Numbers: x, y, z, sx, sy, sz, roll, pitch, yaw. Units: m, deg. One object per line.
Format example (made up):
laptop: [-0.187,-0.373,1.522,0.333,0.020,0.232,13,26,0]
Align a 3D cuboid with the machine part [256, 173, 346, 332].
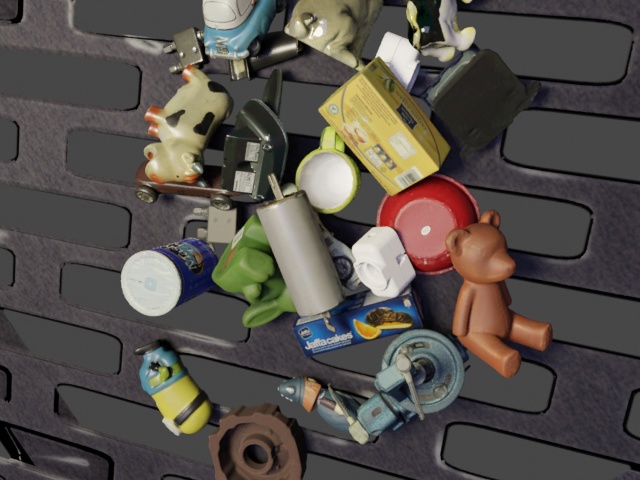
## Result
machine part: [-0.026,0.019,0.769,0.079,0.079,0.243,-19,100,17]

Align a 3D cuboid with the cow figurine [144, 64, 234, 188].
cow figurine: [-0.204,-0.166,0.838,0.127,0.085,0.195,29,67,4]

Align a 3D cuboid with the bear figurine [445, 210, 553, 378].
bear figurine: [0.247,0.068,0.753,0.132,0.120,0.195,26,130,47]

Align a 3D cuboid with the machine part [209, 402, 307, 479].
machine part: [-0.107,0.372,0.943,0.180,0.056,0.179,2,98,14]

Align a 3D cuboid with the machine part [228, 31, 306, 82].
machine part: [-0.086,-0.297,0.845,0.139,0.039,0.084,-11,87,18]

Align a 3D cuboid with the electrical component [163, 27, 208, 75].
electrical component: [-0.212,-0.311,0.883,0.094,0.021,0.063,-16,94,16]

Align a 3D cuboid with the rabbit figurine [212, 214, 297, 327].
rabbit figurine: [-0.077,0.072,0.853,0.170,0.121,0.159,30,121,-20]

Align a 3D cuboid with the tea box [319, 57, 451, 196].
tea box: [0.093,-0.158,0.763,0.098,0.068,0.169,-27,108,44]

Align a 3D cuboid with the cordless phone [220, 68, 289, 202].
cordless phone: [-0.089,-0.166,0.823,0.089,0.184,0.146,11,140,-6]

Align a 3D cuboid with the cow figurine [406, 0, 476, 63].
cow figurine: [0.158,-0.338,0.733,0.098,0.068,0.167,1,90,-27]

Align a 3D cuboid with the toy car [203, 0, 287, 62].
toy car: [-0.125,-0.350,0.791,0.109,0.102,0.161,17,74,23]

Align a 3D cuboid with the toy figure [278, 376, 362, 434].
toy figure: [0.005,0.270,0.894,0.155,0.058,0.064,27,126,7]

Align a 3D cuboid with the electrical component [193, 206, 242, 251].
electrical component: [-0.160,-0.019,0.903,0.102,0.045,0.078,-3,89,15]

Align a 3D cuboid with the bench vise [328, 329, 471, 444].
bench vise: [0.116,0.207,0.775,0.224,0.240,0.129,-30,65,4]

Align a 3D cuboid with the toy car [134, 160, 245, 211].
toy car: [-0.211,-0.097,0.891,0.202,0.053,0.089,7,61,12]

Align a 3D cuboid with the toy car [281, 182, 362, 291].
toy car: [-0.002,-0.003,0.845,0.056,0.073,0.202,-40,87,-10]

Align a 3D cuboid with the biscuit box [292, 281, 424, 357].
biscuit box: [0.060,0.125,0.852,0.203,0.059,0.062,-18,106,18]

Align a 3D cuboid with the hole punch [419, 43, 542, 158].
hole punch: [0.218,-0.203,0.762,0.115,0.092,0.142,38,106,-25]

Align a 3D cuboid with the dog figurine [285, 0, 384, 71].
dog figurine: [0.044,-0.345,0.735,0.121,0.172,0.190,30,109,8]

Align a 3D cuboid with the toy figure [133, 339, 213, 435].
toy figure: [-0.260,0.260,0.954,0.089,0.082,0.180,-27,88,19]
